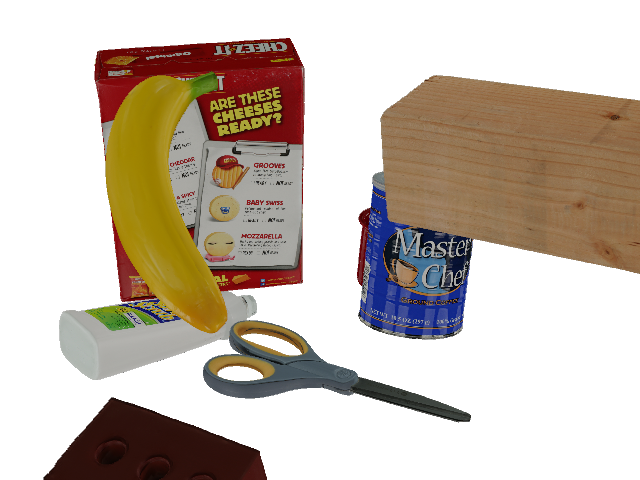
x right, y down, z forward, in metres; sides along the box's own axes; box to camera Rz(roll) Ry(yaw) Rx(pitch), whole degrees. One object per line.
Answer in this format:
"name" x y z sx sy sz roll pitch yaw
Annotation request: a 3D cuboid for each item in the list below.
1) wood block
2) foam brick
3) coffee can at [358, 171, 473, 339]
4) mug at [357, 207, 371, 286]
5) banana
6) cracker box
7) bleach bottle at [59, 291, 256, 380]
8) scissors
"wood block" 0.155 -0.052 0.762 0.206 0.090 0.090 13 34 31
"foam brick" -0.067 0.112 0.450 0.078 0.051 0.053 15 42 23
"coffee can" 0.094 0.012 1.022 0.103 0.140 0.103 5 15 -2
"mug" 0.098 0.015 1.231 0.117 0.081 0.093 3 25 -5
"banana" -0.092 -0.033 0.630 0.069 0.198 0.037 -2 -35 -5
"cracker box" -0.098 -0.058 0.907 0.164 0.214 0.072 -5 34 -9
"bleach bottle" -0.194 0.105 1.350 0.250 0.068 0.103 -13 29 -38
"scissors" -0.001 0.106 0.767 0.202 0.016 0.096 23 35 36
